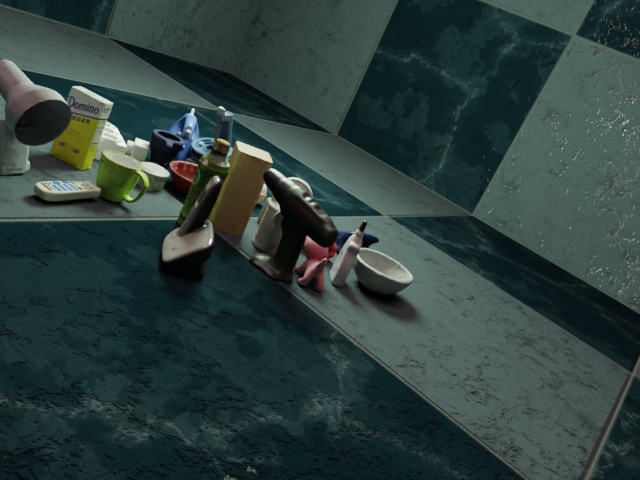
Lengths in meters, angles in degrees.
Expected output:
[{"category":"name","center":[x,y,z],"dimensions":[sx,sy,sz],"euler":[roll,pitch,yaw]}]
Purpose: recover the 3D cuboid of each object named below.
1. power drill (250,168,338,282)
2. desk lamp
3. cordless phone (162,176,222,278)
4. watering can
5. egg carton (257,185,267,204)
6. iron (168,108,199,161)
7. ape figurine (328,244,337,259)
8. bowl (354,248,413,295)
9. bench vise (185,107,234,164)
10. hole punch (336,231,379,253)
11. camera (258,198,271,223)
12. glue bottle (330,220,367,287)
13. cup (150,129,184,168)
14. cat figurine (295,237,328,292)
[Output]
[{"category":"power drill","center":[-0.075,-0.024,1.297],"dimensions":[0.229,0.208,0.076],"euler":[34,20,23]},{"category":"desk lamp","center":[-0.623,-0.241,1.163],"dimensions":[0.202,0.213,0.118],"euler":[32,19,19]},{"category":"cordless phone","center":[-0.244,-0.033,1.141],"dimensions":[0.094,0.185,0.147],"euler":[18,20,-22]},{"category":"watering can","center":[-0.083,-0.058,1.403],"dimensions":[0.101,0.194,0.172],"euler":[18,20,-22]},{"category":"egg carton","center":[-0.231,-0.162,1.686],"dimensions":[0.150,0.069,0.107],"euler":[31,19,16]},{"category":"iron","center":[-0.411,-0.312,1.746],"dimensions":[0.119,0.141,0.258],"euler":[19,20,-20]},{"category":"ape figurine","center":[0.014,0.005,1.518],"dimensions":[0.078,0.092,0.076],"euler":[24,19,-6]},{"category":"bowl","center":[0.152,0.093,1.487],"dimensions":[0.167,0.074,0.167],"euler":[23,19,-8]},{"category":"bench vise","center":[-0.299,-0.292,1.712],"dimensions":[0.121,0.219,0.208],"euler":[29,19,11]},{"category":"hole punch","center":[0.097,0.002,1.635],"dimensions":[0.109,0.091,0.100],"euler":[13,22,-33]},{"category":"camera","center":[-0.073,-0.056,1.557],"dimensions":[0.144,0.101,0.136],"euler":[11,23,-37]},{"category":"glue bottle","center":[0.075,0.028,1.409],"dimensions":[0.037,0.173,0.078],"euler":[22,19,-9]},{"category":"cup","center":[-0.437,-0.248,1.610],"dimensions":[0.092,0.095,0.117],"euler":[16,21,-25]},{"category":"cat figurine","center":[-0.008,0.040,1.354],"dimensions":[0.067,0.117,0.127],"euler":[19,20,-20]}]
